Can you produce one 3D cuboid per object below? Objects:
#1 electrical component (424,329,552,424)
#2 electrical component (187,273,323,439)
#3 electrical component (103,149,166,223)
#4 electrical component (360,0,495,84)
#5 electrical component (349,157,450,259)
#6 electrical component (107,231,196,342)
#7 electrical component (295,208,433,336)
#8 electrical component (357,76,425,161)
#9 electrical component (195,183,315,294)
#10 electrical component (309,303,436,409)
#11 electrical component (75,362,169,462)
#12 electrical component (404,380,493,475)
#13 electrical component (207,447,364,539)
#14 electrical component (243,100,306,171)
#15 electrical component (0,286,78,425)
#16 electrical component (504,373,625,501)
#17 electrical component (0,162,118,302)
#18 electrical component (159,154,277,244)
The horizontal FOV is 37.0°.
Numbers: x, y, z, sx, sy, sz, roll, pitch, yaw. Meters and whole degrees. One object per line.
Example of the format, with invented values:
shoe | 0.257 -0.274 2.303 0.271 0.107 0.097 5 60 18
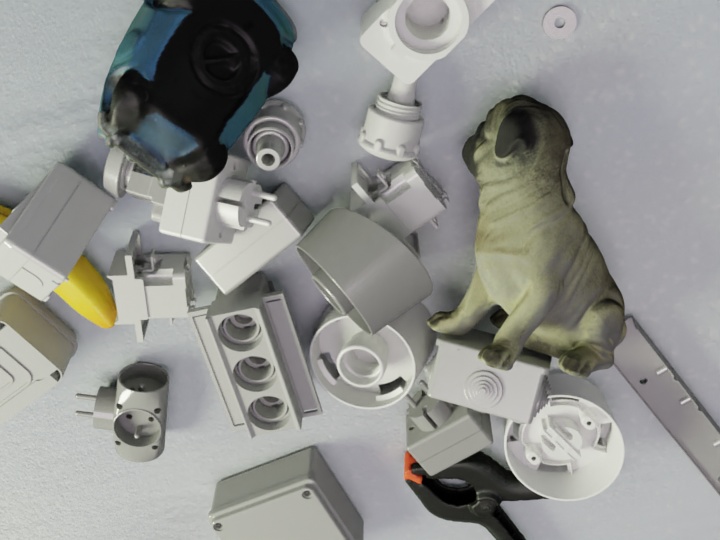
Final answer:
electrical component | 0.104 0.082 0.859 0.100 0.100 0.048 15 98 11
electrical component | -0.084 0.069 0.886 0.079 0.063 0.121 -12 120 8
electrical component | -0.160 -0.073 0.810 0.055 0.048 0.066 16 84 1
electrical component | 0.046 -0.179 0.742 0.050 0.055 0.089 38 114 -19
electrical component | 0.030 -0.053 0.825 0.064 0.042 0.081 -35 114 16
electrical component | -0.166 0.013 0.868 0.064 0.042 0.081 -2 121 -2
electrical component | 0.000 0.000 0.818 0.064 0.099 0.099 -41 115 -8
electrical component | 0.027 -0.114 0.788 0.048 0.048 0.062 12 113 -6
electrical component | -0.093 -0.039 0.833 0.083 0.047 0.075 -37 100 20
electrical component | 0.009 0.065 0.896 0.099 0.064 0.099 7 118 13
electrical component | -0.207 0.121 0.930 0.079 0.044 0.077 8 120 -3
electrical component | 0.066 0.125 0.925 0.066 0.047 0.076 -32 115 18
electrical component | -0.065 0.231 0.985 0.109 0.056 0.108 -22 117 14
electrical component | -0.065 -0.094 0.791 0.048 0.062 0.048 0 120 0
electrical component | -0.302 0.076 0.898 0.113 0.057 0.078 -34 114 19
electrical component | 0.172 0.141 0.922 0.099 0.064 0.099 0 121 1
electrical component | -0.234 -0.036 0.814 0.061 0.096 0.062 36 148 -18
electrical component | -0.097 -0.051 0.782 0.077 0.047 0.065 14 94 19
